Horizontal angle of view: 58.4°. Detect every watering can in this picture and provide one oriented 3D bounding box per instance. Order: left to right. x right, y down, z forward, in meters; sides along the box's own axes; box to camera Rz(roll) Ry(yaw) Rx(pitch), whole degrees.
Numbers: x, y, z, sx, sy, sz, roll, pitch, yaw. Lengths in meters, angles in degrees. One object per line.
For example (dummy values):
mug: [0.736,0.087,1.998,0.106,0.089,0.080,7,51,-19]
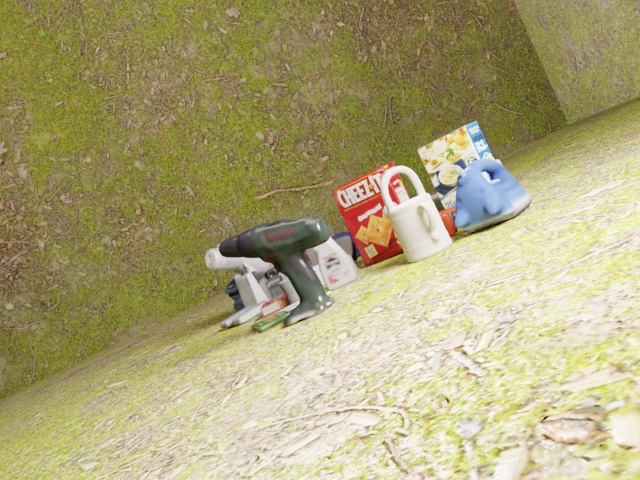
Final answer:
watering can: [0.184,-0.058,1.193,0.101,0.194,0.172,-28,3,-39]

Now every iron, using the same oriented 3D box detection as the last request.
iron: [0.361,-0.114,1.211,0.118,0.141,0.259,-23,3,41]

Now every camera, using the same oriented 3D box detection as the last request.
camera: [-0.120,0.114,1.718,0.143,0.101,0.136,-26,3,-8]

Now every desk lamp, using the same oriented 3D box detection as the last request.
desk lamp: [-0.213,0.103,1.570,0.117,0.213,0.204,-23,4,42]

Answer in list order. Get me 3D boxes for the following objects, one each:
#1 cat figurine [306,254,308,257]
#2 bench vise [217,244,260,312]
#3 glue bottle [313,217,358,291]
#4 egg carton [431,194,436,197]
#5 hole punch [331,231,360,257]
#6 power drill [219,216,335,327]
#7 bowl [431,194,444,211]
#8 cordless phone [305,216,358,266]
cat figurine: [-0.035,0.062,1.766,0.127,0.118,0.067,-25,3,5]
bench vise: [-0.238,0.102,1.756,0.121,0.220,0.207,-25,3,10]
glue bottle: [0.019,0.026,1.321,0.078,0.173,0.037,-25,3,7]
egg carton: [0.366,-0.106,1.842,0.150,0.069,0.107,-24,3,31]
hole punch: [0.099,0.010,1.820,0.100,0.091,0.109,-23,3,40]
power drill: [-0.069,0.058,1.136,0.229,0.208,0.076,-25,3,17]
bowl: [0.333,-0.087,1.704,0.167,0.075,0.167,-25,3,2]
cordless phone: [0.015,0.006,1.651,0.147,0.185,0.094,-25,3,19]
